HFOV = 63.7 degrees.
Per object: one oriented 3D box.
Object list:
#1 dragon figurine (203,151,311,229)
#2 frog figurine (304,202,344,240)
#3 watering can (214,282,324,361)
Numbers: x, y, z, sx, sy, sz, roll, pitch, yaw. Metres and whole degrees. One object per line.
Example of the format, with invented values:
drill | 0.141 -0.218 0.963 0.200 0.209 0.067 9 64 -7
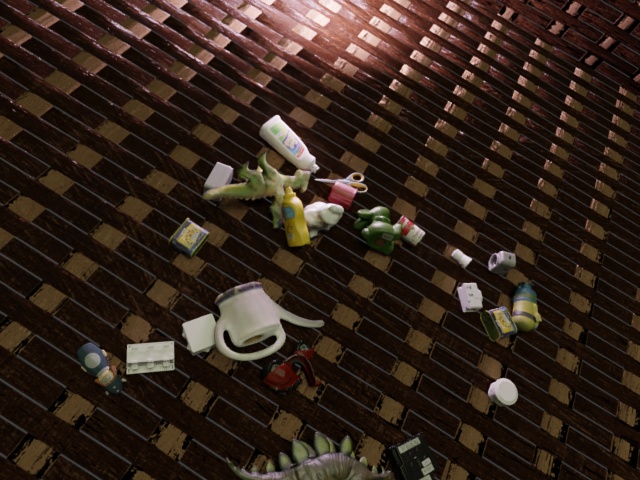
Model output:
dragon figurine | -0.179 -0.148 1.707 0.242 0.120 0.417 52 52 -5
frog figurine | 0.005 -0.086 1.711 0.138 0.156 0.125 -10 65 -22
watering can | -0.165 0.225 1.521 0.350 0.102 0.227 -14 66 -38
